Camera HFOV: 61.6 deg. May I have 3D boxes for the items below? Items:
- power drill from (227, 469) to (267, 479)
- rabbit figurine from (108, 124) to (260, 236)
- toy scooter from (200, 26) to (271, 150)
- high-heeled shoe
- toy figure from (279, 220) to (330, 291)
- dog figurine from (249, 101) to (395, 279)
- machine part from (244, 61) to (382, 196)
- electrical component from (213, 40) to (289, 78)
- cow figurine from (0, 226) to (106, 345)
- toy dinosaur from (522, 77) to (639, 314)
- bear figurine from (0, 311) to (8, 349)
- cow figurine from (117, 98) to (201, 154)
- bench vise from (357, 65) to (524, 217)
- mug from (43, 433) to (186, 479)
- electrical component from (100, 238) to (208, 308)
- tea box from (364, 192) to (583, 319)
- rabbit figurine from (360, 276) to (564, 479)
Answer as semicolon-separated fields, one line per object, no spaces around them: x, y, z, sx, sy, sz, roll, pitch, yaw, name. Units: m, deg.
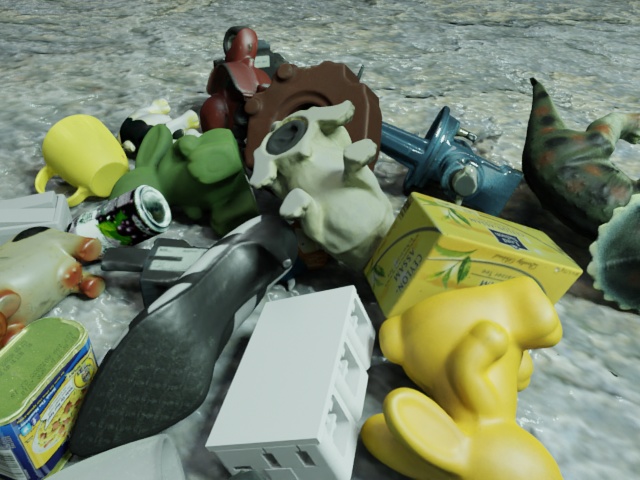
0.053;0.219;0.298;0.207;0.085;0.232;-3;39;-13;power drill
-0.177;-0.076;0.647;0.170;0.121;0.159;-19;48;-3;rabbit figurine
-0.113;-0.197;0.759;0.075;0.183;0.135;-2;38;-35;toy scooter
-0.115;0.067;0.473;0.249;0.086;0.145;-39;18;-11;high-heeled shoe
-0.003;-0.002;0.604;0.154;0.057;0.064;-30;38;-34;toy figure
0.028;-0.032;0.558;0.121;0.190;0.172;-31;44;11;dog figurine
-0.011;-0.129;0.648;0.180;0.179;0.056;22;1;24;machine part
-0.108;-0.247;0.860;0.115;0.134;0.058;-14;40;-23;electrical component
-0.314;0.050;0.496;0.127;0.085;0.195;17;36;22;cow figurine
0.318;-0.068;0.629;0.192;0.131;0.405;-13;45;-26;toy dinosaur
-0.317;0.127;0.372;0.196;0.120;0.132;-6;41;-19;bear figurine
-0.217;-0.141;0.767;0.168;0.068;0.098;29;50;35;cow figurine
0.127;-0.112;0.689;0.241;0.128;0.224;27;32;1;bench vise
-0.145;0.174;0.351;0.107;0.080;0.110;-13;21;-11;mug
-0.159;0.036;0.552;0.119;0.047;0.075;0;36;-3;electrical component
0.139;0.029;0.492;0.169;0.098;0.068;11;32;-26;tea box
0.117;0.125;0.400;0.162;0.121;0.173;-2;55;-16;rabbit figurine
